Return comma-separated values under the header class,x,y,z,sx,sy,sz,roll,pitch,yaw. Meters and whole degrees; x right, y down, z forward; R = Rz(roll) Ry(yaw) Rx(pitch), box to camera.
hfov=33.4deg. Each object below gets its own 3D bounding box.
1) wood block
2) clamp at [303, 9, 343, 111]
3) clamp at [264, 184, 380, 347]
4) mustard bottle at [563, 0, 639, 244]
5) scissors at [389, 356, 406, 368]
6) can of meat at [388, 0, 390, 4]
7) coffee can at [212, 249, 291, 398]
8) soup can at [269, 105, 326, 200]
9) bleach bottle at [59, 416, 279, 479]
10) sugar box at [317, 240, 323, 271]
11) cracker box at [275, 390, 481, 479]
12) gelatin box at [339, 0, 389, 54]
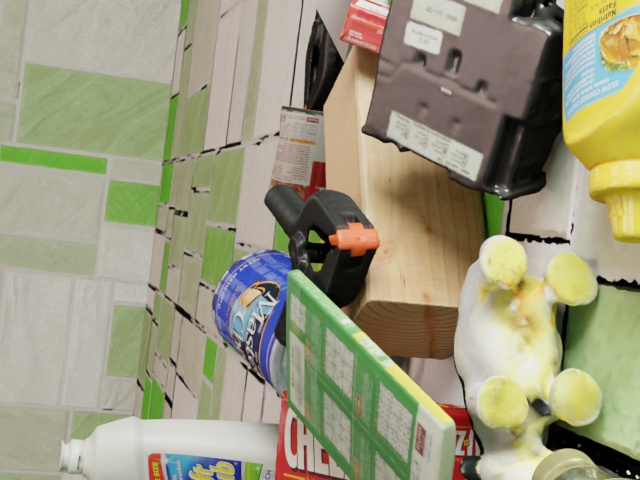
class,x,y,z,sx,sy,sz,roll,pitch,yaw
wood block,0.058,-0.029,0.767,0.091,0.090,0.206,121,151,-58
clamp,0.014,-0.218,1.114,0.165,0.036,0.210,-123,40,-66
clamp,-0.005,0.001,0.730,0.172,0.039,0.120,140,119,-63
mustard bottle,0.150,-0.094,0.511,0.096,0.058,0.191,148,128,-72
scissors,0.028,0.139,0.853,0.202,0.016,0.096,-64,9,7
can of meat,0.098,-0.184,0.699,0.102,0.083,0.057,132,142,-65
coffee can,-0.023,0.077,0.941,0.140,0.102,0.103,33,117,58
soup can,-0.015,-0.084,1.105,0.068,0.068,0.102,-146,64,-73
bleach bottle,-0.113,0.214,0.986,0.068,0.250,0.103,-110,30,-59
sugar box,0.036,-0.058,0.949,0.093,0.048,0.176,159,116,-73
cracker box,0.031,0.214,0.720,0.164,0.072,0.214,-6,78,56
gelatin box,0.061,-0.151,0.755,0.089,0.073,0.030,-56,-14,-60
